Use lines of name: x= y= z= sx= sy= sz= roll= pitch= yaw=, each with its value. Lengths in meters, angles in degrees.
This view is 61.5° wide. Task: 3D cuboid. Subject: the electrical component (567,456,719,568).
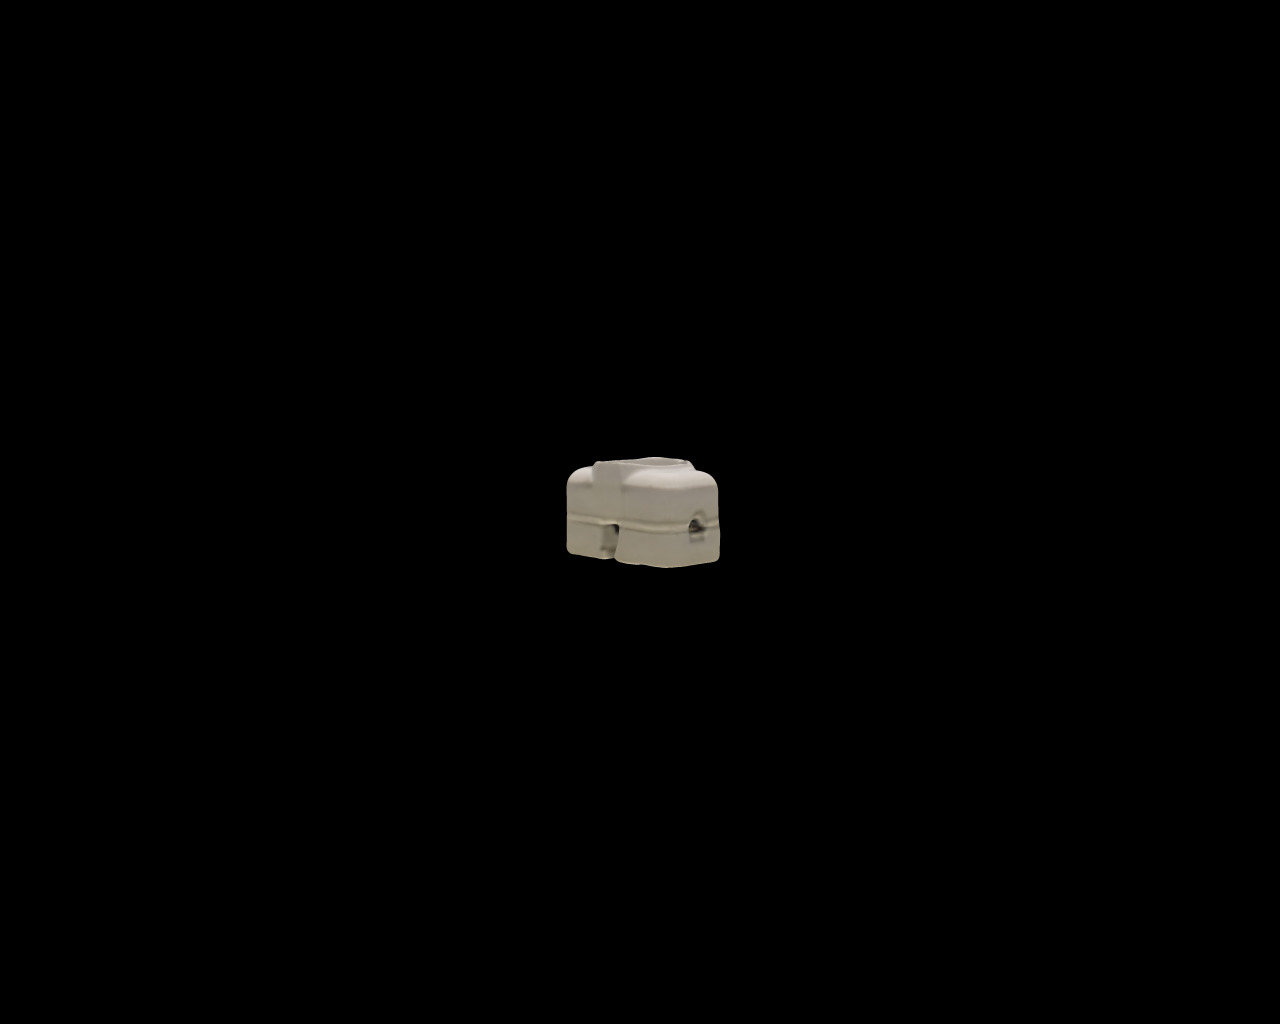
electrical component: x=0.001 y=-0.003 z=0.650 sx=0.054 sy=0.059 sz=0.095 roll=-6 pitch=9 yaw=-43
